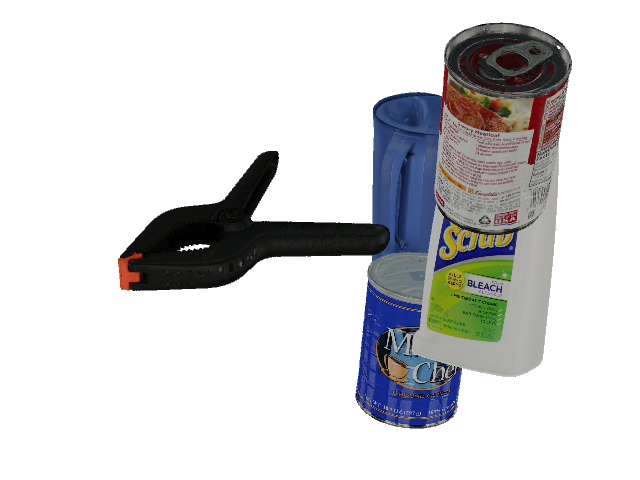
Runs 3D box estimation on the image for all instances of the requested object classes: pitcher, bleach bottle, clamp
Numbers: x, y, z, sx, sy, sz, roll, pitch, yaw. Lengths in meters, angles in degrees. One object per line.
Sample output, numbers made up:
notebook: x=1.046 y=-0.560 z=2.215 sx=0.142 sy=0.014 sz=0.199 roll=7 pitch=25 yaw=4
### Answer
pitcher: x=0.113 y=-0.033 z=1.193 sx=0.149 sy=0.243 sz=0.145 roll=-6 pitch=28 yaw=-16
bleach bottle: x=0.127 y=-0.030 z=0.805 sx=0.103 sy=0.251 sz=0.067 roll=11 pitch=15 yaw=35
clamp: x=-0.072 y=-0.012 z=0.863 sx=0.209 sy=0.036 sz=0.165 roll=-17 pitch=38 yaw=-26

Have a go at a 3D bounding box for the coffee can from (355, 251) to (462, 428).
coffee can: x=0.091 y=0.095 z=1.036 sx=0.103 sy=0.140 sz=0.103 roll=4 pitch=24 yaw=-2

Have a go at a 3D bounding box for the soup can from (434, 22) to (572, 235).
soup can: x=0.101 y=-0.061 z=0.604 sx=0.068 sy=0.102 sz=0.068 roll=-1 pitch=44 yaw=0
